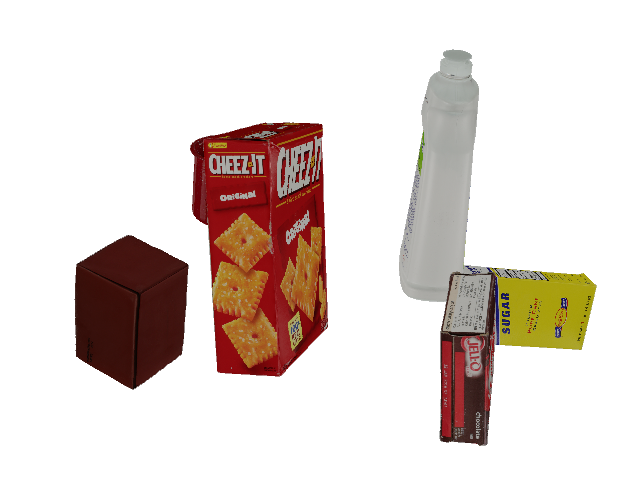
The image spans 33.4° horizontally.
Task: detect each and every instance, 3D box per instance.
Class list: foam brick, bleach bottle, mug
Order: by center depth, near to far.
[{"bbox_3d":[-0.124,0.046,0.696,0.053,0.078,0.051,25,36,24],"label":"foam brick"},{"bbox_3d":[0.125,-0.068,1.087,0.068,0.251,0.102,3,31,-2],"label":"bleach bottle"},{"bbox_3d":[-0.099,-0.069,1.201,0.093,0.081,0.117,9,26,6],"label":"mug"}]

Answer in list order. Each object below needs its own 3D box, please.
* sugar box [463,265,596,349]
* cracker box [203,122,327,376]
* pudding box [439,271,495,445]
[{"bbox_3d":[0.249,0.085,1.339,0.176,0.093,0.048,3,19,-13],"label":"sugar box"},{"bbox_3d":[-0.045,0.002,1.007,0.072,0.214,0.164,2,12,16],"label":"cracker box"},{"bbox_3d":[0.110,0.084,0.793,0.039,0.090,0.113,2,22,9],"label":"pudding box"}]
